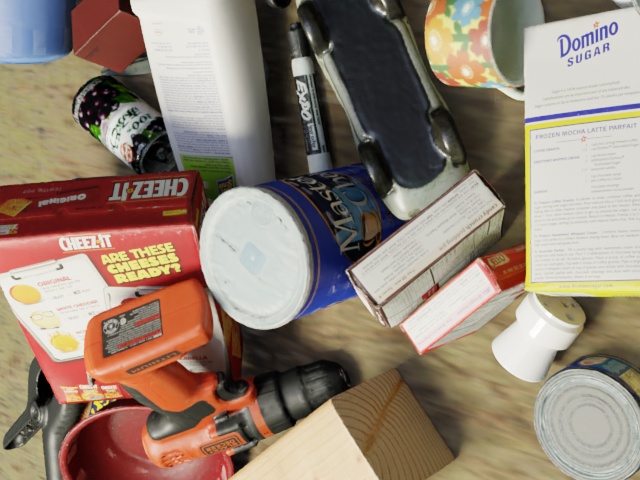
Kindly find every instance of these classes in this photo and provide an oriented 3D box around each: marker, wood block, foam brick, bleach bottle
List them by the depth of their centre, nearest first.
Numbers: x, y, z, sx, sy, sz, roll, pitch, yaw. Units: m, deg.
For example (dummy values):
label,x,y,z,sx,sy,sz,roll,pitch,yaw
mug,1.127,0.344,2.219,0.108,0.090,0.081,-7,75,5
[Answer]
label,x,y,z,sx,sy,sz,roll,pitch,yaw
marker,-0.009,-0.114,0.855,0.020,0.020,0.121,-6,97,40
wood block,-0.003,0.203,0.877,0.206,0.090,0.090,-44,72,37
bleach bottle,-0.086,-0.083,0.885,0.103,0.067,0.251,9,115,38
foam brick,-0.177,-0.194,0.940,0.078,0.052,0.051,-30,57,39

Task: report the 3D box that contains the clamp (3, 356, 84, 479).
label,x,y,z,sx,sy,sz,roll,pitch,yaw
clamp,-0.258,0.177,1.038,0.120,0.039,0.172,41,123,30

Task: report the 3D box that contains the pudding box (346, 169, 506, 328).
label,x,y,z,sx,sy,sz,roll,pitch,yaw
pudding box,0.075,0.008,0.738,0.113,0.090,0.039,-40,74,-3

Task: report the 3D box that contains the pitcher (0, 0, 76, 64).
label,x,y,z,sx,sy,sz,roll,pitch,yaw
pitcher,-0.266,-0.287,0.963,0.149,0.144,0.243,29,121,46

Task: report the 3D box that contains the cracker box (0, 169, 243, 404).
label,x,y,z,sx,sy,sz,roll,pitch,yaw
cracker box,-0.159,0.043,0.872,0.164,0.072,0.214,-5,137,4

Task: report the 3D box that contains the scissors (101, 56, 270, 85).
label,x,y,z,sx,sy,sz,roll,pitch,yaw
scissors,-0.124,-0.176,0.934,0.202,0.016,0.096,18,113,34

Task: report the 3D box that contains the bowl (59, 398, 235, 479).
label,x,y,z,sx,sy,sz,roll,pitch,yaw
bowl,-0.157,0.196,0.992,0.162,0.055,0.162,1,125,1

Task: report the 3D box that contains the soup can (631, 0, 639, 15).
label,x,y,z,sx,sy,sz,roll,pitch,yaw
soup can,0.225,-0.149,0.603,0.069,0.102,0.068,10,106,37

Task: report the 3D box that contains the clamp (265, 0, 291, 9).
label,x,y,z,sx,sy,sz,roll,pitch,yaw
clamp,-0.033,-0.309,0.818,0.165,0.036,0.210,-38,76,37

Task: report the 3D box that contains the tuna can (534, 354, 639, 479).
label,x,y,z,sx,sy,sz,roll,pitch,yaw
tuna can,0.192,0.124,0.737,0.086,0.033,0.086,10,106,37

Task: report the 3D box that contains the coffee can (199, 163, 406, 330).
label,x,y,z,sx,sy,sz,roll,pitch,yaw
coffee can,-0.005,0.001,0.799,0.103,0.140,0.103,10,106,37

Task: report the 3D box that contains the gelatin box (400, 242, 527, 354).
label,x,y,z,sx,sy,sz,roll,pitch,yaw
gelatin box,0.110,0.040,0.758,0.089,0.073,0.030,-46,70,37

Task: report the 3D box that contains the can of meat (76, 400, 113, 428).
label,x,y,z,sx,sy,sz,roll,pitch,yaw
can of meat,-0.215,0.158,1.061,0.084,0.057,0.102,37,120,30

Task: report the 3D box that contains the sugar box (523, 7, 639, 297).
label,x,y,z,sx,sy,sz,roll,pitch,yaw
sugar box,0.179,-0.053,0.676,0.094,0.048,0.176,-2,82,39

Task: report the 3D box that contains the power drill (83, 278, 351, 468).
label,x,y,z,sx,sy,sz,roll,pitch,yaw
power drill,-0.085,0.108,0.845,0.184,0.187,0.057,-22,49,8
